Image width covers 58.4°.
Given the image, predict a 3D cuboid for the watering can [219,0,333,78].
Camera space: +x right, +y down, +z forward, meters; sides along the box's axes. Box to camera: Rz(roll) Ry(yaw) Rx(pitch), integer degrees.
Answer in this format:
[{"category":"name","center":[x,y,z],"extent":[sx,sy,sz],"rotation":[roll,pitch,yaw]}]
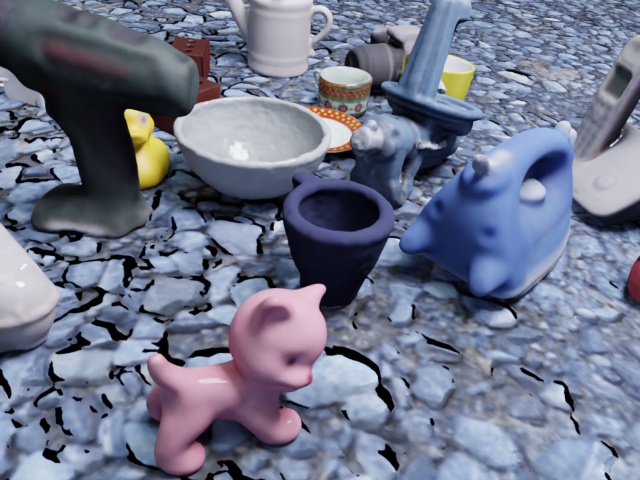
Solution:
[{"category":"watering can","center":[-0.069,-0.365,0.896],"extent":[0.173,0.194,0.100],"rotation":[-4,38,-15]}]

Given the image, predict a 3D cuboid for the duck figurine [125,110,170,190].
[{"category":"duck figurine","center":[-0.206,-0.115,0.626],"extent":[0.078,0.086,0.104],"rotation":[-8,39,-19]}]

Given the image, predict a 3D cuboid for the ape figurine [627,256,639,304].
[{"category":"ape figurine","center":[0.331,0.018,0.528],"extent":[0.076,0.092,0.077],"rotation":[-4,37,-14]}]

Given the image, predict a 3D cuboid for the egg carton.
[{"category":"egg carton","center":[-0.271,0.035,0.426],"extent":[0.150,0.069,0.107],"rotation":[33,44,31]}]

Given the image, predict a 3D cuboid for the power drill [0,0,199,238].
[{"category":"power drill","center":[-0.224,-0.109,0.511],"extent":[0.229,0.208,0.075],"rotation":[5,36,-2]}]

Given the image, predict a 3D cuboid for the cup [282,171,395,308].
[{"category":"cup","center":[0.005,0.002,0.494],"extent":[0.092,0.095,0.117],"rotation":[-15,42,-27]}]

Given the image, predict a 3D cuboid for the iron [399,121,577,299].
[{"category":"iron","center":[0.196,-0.051,0.558],"extent":[0.118,0.141,0.259],"rotation":[33,44,31]}]

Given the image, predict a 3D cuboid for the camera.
[{"category":"camera","center":[0.105,-0.289,0.900],"extent":[0.137,0.101,0.142],"rotation":[-10,39,-21]}]

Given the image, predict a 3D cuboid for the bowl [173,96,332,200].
[{"category":"bowl","center":[-0.072,-0.092,0.626],"extent":[0.167,0.075,0.167],"rotation":[5,36,-3]}]

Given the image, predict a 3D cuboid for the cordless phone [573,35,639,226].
[{"category":"cordless phone","center":[0.344,-0.122,0.642],"extent":[0.094,0.185,0.147],"rotation":[-3,37,-13]}]

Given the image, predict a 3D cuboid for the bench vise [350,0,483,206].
[{"category":"bench vise","center":[0.117,-0.155,0.621],"extent":[0.121,0.220,0.208],"rotation":[17,37,13]}]

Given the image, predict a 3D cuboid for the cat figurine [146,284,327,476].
[{"category":"cat figurine","center":[-0.048,0.076,0.365],"extent":[0.128,0.118,0.067],"rotation":[-12,40,-23]}]
